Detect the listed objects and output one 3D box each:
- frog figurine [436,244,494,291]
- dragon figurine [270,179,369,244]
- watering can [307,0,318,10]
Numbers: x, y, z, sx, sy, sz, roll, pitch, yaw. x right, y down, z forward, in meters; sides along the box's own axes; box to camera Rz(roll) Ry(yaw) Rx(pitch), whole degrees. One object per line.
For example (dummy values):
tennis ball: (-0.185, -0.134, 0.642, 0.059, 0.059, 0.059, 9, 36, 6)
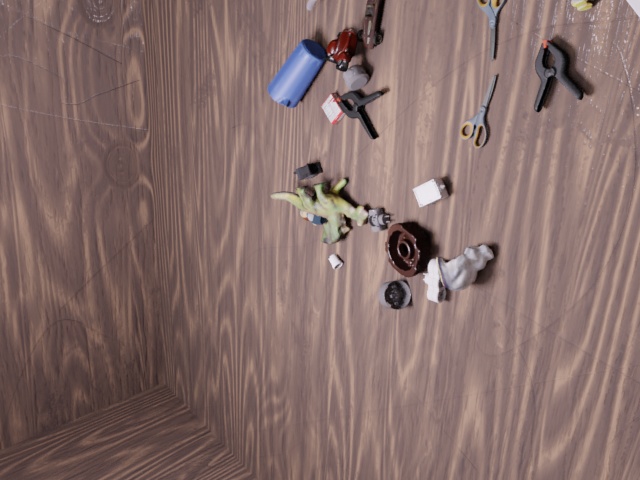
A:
frog figurine: (0.430, 0.081, 1.503, 0.159, 0.135, 0.126, -13, 51, 20)
dragon figurine: (0.006, -0.096, 1.910, 0.408, 0.123, 0.241, -8, 99, 36)
watering can: (0.061, -0.900, 1.659, 0.227, 0.105, 0.341, 37, 125, 36)
